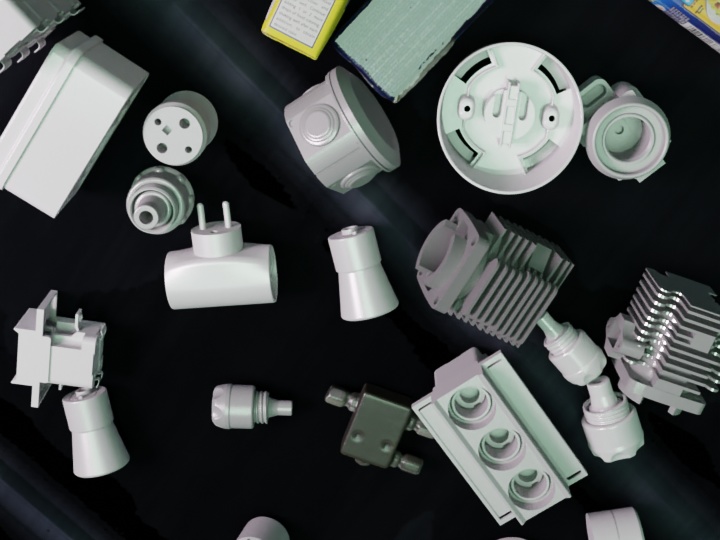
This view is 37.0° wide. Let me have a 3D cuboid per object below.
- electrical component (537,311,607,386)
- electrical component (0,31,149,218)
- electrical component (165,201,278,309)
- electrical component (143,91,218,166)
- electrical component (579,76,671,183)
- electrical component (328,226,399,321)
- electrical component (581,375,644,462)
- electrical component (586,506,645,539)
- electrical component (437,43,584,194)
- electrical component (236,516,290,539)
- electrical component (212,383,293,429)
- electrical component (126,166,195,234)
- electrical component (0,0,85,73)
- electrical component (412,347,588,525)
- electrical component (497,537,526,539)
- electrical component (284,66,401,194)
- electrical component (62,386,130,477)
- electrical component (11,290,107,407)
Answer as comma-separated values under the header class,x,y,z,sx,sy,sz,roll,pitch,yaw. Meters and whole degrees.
class,x,y,z,sx,sy,sz,roll,pitch,yaw
electrical component,0.156,0.057,0.813,0.035,0.035,0.061,-40,100,14
electrical component,-0.204,-0.103,0.748,0.057,0.078,0.113,33,107,-12
electrical component,-0.104,-0.012,0.792,0.077,0.044,0.079,-4,108,3
electrical component,-0.126,-0.100,0.758,0.045,0.055,0.045,1,109,2
electrical component,0.183,-0.095,0.749,0.058,0.057,0.078,-38,103,13
electrical component,0.000,0.000,0.796,0.044,0.044,0.065,-13,103,6
electrical component,0.191,0.112,0.826,0.043,0.043,0.062,-18,106,8
electrical component,0.194,0.259,0.870,0.074,0.052,0.138,-9,108,5
electrical component,0.102,-0.108,0.743,0.099,0.064,0.099,1,108,2
electrical component,-0.085,0.230,0.859,0.040,0.078,0.040,5,110,14
electrical component,-0.083,0.107,0.837,0.061,0.035,0.035,2,109,-1
electrical component,-0.147,-0.046,0.773,0.048,0.062,0.048,1,108,2
electrical component,-0.229,-0.175,0.701,0.079,0.121,0.063,-38,106,13
electrical component,0.106,0.123,0.822,0.079,0.063,0.121,-33,104,12
electrical component,0.125,0.252,0.874,0.045,0.045,0.055,-7,108,4
electrical component,-0.011,-0.096,0.744,0.051,0.080,0.080,-30,105,17
electrical component,-0.210,0.124,0.844,0.044,0.044,0.065,-9,103,5
electrical component,-0.229,0.062,0.823,0.064,0.042,0.081,9,109,-3
